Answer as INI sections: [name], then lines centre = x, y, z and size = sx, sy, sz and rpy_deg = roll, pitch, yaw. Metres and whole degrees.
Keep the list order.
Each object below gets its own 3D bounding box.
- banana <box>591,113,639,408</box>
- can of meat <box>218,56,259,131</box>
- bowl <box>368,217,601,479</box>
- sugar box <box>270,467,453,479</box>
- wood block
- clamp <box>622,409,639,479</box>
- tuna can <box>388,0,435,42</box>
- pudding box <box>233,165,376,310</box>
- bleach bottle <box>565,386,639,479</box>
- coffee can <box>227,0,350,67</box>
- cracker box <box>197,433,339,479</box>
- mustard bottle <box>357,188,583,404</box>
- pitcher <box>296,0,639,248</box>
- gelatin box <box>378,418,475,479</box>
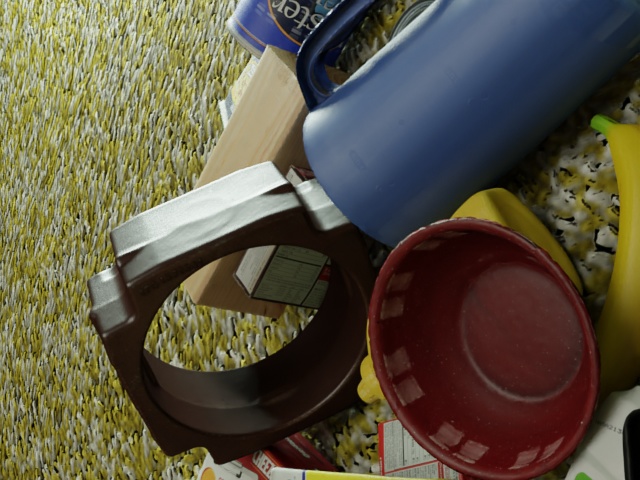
[banana]
centre = 0.189, 0.012, 0.647
size = 0.070, 0.037, 0.198
rpy_deg = 155, 125, -70
[can of meat]
centre = -0.047, -0.130, 0.988
size = 0.084, 0.057, 0.102
rpy_deg = -55, 27, 24
[bowl]
centre = 0.108, 0.062, 0.649
size = 0.162, 0.055, 0.162
rpy_deg = 11, 107, 40
[sugar box]
centre = 0.026, 0.196, 0.681
size = 0.177, 0.048, 0.093
rpy_deg = -12, 67, 51
[wood block]
centre = -0.039, -0.046, 0.903
size = 0.206, 0.090, 0.090
rpy_deg = -60, 40, 22
[clamp]
centre = 0.162, 0.189, 0.504
size = 0.164, 0.036, 0.210
rpy_deg = -57, -32, -77
[tuna can]
centre = 0.089, -0.147, 0.836
size = 0.086, 0.033, 0.086
rpy_deg = -23, 60, 49
[pudding box]
centre = -0.006, 0.001, 0.869
size = 0.114, 0.089, 0.039
rpy_deg = -62, 38, 20
[bleach bottle]
centre = 0.168, 0.189, 0.592
size = 0.103, 0.068, 0.251
rpy_deg = 18, 91, 53
[coffee can]
centre = -0.005, -0.224, 0.932
size = 0.140, 0.102, 0.103
rpy_deg = -58, 39, 24
[cracker box]
centre = -0.050, 0.270, 0.856
size = 0.164, 0.072, 0.214
rpy_deg = 34, 105, 51
[mustard bottle]
centre = 0.087, 0.058, 0.743
size = 0.096, 0.058, 0.192
rpy_deg = 54, 127, 16
[pitcher]
centre = 0.102, -0.118, 0.721
size = 0.243, 0.149, 0.145
rpy_deg = -42, 42, 34
[gelatin box]
centre = 0.080, 0.158, 0.750
size = 0.089, 0.030, 0.073
rpy_deg = -28, 56, 47
